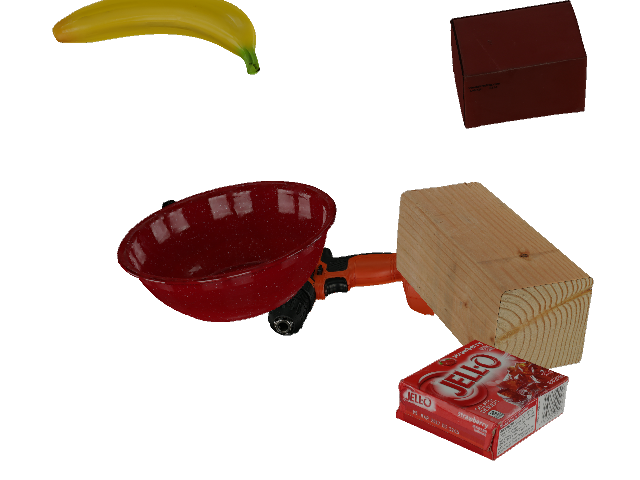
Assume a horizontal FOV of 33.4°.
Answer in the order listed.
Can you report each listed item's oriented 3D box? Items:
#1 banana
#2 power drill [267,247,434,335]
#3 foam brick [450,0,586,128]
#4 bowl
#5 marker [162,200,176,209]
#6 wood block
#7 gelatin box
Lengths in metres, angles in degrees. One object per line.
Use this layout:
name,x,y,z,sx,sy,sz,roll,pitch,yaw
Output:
banana,-0.137,-0.191,0.938,0.198,0.037,0.069,10,47,16
power drill,0.038,0.051,1.222,0.188,0.057,0.184,0,28,8
foam brick,0.125,-0.111,0.676,0.078,0.051,0.053,-7,-34,5
bowl,-0.063,0.013,0.781,0.162,0.055,0.162,-10,25,5
marker,-0.166,0.003,1.144,0.020,0.121,0.020,9,43,-9
wood block,0.153,0.030,0.992,0.090,0.090,0.206,-8,29,-18
gelatin box,0.103,0.098,0.675,0.073,0.030,0.089,20,26,37
